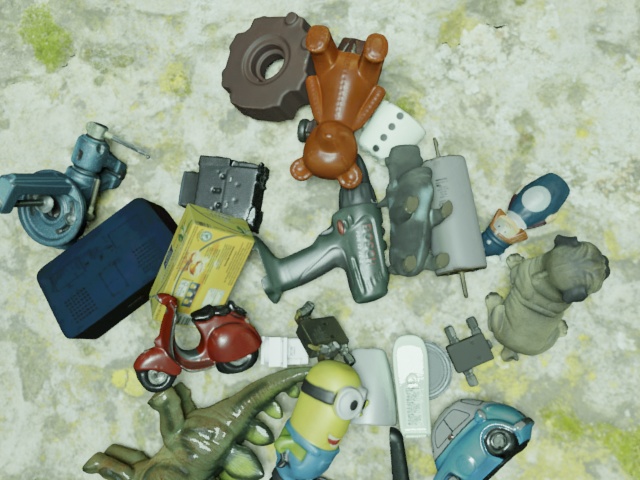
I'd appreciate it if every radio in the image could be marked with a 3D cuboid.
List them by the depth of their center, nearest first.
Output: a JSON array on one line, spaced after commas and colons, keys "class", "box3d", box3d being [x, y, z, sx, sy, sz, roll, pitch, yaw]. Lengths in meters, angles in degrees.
[{"class": "radio", "box3d": [-0.325, 0.044, 0.862, 0.229, 0.073, 0.131, -37, 78, 0]}]

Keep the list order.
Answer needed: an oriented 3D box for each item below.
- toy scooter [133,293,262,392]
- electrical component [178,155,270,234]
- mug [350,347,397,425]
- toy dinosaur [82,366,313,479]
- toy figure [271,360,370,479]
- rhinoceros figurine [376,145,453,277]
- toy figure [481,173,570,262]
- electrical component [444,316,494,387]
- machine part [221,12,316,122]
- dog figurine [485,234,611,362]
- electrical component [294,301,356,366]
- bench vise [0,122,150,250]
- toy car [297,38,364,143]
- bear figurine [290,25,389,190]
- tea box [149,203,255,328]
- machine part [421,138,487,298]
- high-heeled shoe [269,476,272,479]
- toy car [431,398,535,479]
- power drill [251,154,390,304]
[{"class": "toy scooter", "box3d": [-0.173, 0.131, 0.761, 0.184, 0.075, 0.135, -10, 103, -23]}, {"class": "electrical component", "box3d": [-0.156, -0.072, 0.862, 0.134, 0.058, 0.115, 5, 80, 8]}, {"class": "mug", "box3d": [0.059, 0.212, 0.783, 0.110, 0.080, 0.107, -2, 71, 22]}, {"class": "toy dinosaur", "box3d": [-0.179, 0.305, 0.790, 0.471, 0.105, 0.198, -43, 84, 8]}, {"class": "toy figure", "box3d": [-0.007, 0.244, 0.707, 0.089, 0.082, 0.180, 32, 97, 13]}, {"class": "rhinoceros figurine", "box3d": [0.130, -0.041, 0.765, 0.073, 0.112, 0.190, -5, 95, -17]}, {"class": "toy figure", "box3d": [0.294, -0.034, 0.793, 0.154, 0.057, 0.064, -42, 39, 2]}, {"class": "electrical component", "box3d": [0.222, 0.164, 0.789, 0.063, 0.021, 0.094, -22, 79, 4]}, {"class": "machine part", "box3d": [-0.076, -0.275, 0.860, 0.180, 0.056, 0.179, -6, 76, 24]}, {"class": "dog figurine", "box3d": [0.293, 0.086, 0.706, 0.121, 0.190, 0.172, 10, 85, 10]}, {"class": "electrical component", "box3d": [0.002, 0.135, 0.768, 0.078, 0.045, 0.102, -1, 41, -26]}, {"class": "bench vise", "box3d": [-0.401, -0.079, 0.816, 0.129, 0.240, 0.223, 39, 105, 8]}, {"class": "toy car", "box3d": [0.028, -0.234, 0.862, 0.089, 0.053, 0.202, 16, 85, 13]}, {"class": "bear figurine", "box3d": [0.022, -0.181, 0.764, 0.120, 0.132, 0.196, 14, 76, 8]}, {"class": "tea box", "box3d": [-0.177, 0.043, 0.794, 0.098, 0.068, 0.169, 19, 111, -30]}, {"class": "machine part", "box3d": [0.193, -0.035, 0.794, 0.079, 0.079, 0.243, -9, 81, 7]}, {"class": "high-heeled shoe", "box3d": [0.037, 0.421, 0.752, 0.145, 0.086, 0.248, -29, 82, -1]}, {"class": "toy car", "box3d": [0.210, 0.276, 0.743, 0.161, 0.109, 0.103, -48, 55, 11]}, {"class": "power drill", "box3d": [-0.002, -0.002, 0.824, 0.207, 0.086, 0.232, -17, 81, -2]}]
